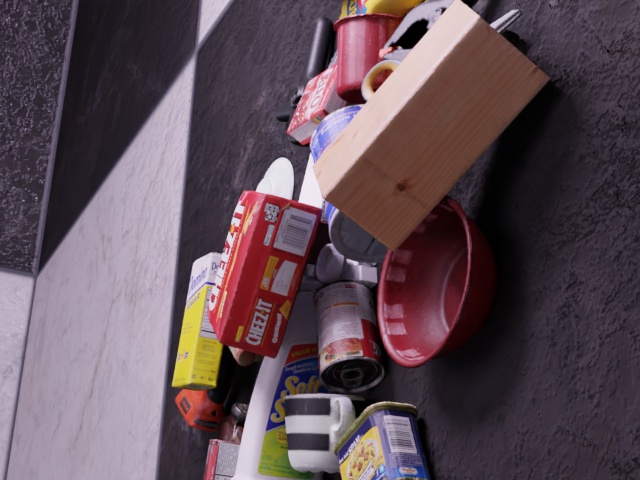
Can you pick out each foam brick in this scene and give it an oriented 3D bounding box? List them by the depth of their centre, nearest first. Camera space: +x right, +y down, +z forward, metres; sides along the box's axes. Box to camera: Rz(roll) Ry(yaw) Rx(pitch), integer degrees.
[{"bbox_3d":[-0.008,0.002,1.283,0.078,0.053,0.051,-159,83,-68],"label":"foam brick"}]

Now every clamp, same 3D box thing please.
[{"bbox_3d":[0.131,-0.208,1.066,0.172,0.039,0.120,-35,43,38],"label":"clamp"},{"bbox_3d":[-0.014,-0.194,1.400,0.210,0.036,0.165,-103,34,-60],"label":"clamp"}]

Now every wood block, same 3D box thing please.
[{"bbox_3d":[0.096,-0.105,0.966,0.206,0.090,0.090,-49,19,14],"label":"wood block"}]

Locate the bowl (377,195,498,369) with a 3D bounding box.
[{"bbox_3d":[0.115,0.042,0.980,0.162,0.055,0.162,-44,40,52],"label":"bowl"}]

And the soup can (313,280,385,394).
[{"bbox_3d":[0.029,0.101,1.127,0.069,0.068,0.102,-54,32,42],"label":"soup can"}]

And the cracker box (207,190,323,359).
[{"bbox_3d":[-0.069,0.030,1.185,0.214,0.072,0.164,-160,87,-79],"label":"cracker box"}]

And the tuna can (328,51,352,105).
[{"bbox_3d":[0.039,-0.199,1.306,0.086,0.033,0.086,-43,40,52],"label":"tuna can"}]

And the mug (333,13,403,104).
[{"bbox_3d":[0.062,-0.197,1.200,0.117,0.093,0.081,47,-135,-80],"label":"mug"}]

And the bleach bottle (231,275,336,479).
[{"bbox_3d":[-0.032,0.162,1.189,0.068,0.102,0.251,152,128,-69],"label":"bleach bottle"}]

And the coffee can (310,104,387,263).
[{"bbox_3d":[0.050,-0.060,1.121,0.103,0.102,0.140,-59,29,36],"label":"coffee can"}]

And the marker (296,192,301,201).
[{"bbox_3d":[-0.005,-0.088,1.364,0.121,0.020,0.020,-67,25,21],"label":"marker"}]

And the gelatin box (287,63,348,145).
[{"bbox_3d":[0.004,-0.163,1.245,0.073,0.030,0.089,-25,36,50],"label":"gelatin box"}]

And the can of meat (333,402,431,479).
[{"bbox_3d":[0.060,0.217,1.012,0.102,0.057,0.084,-56,33,40],"label":"can of meat"}]

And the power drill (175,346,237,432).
[{"bbox_3d":[-0.148,0.161,1.506,0.185,0.057,0.188,39,114,64],"label":"power drill"}]

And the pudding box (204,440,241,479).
[{"bbox_3d":[-0.077,0.279,1.212,0.039,0.113,0.090,159,122,-66],"label":"pudding box"}]

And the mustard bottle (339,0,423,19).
[{"bbox_3d":[0.074,-0.285,1.240,0.192,0.058,0.096,-34,41,58],"label":"mustard bottle"}]

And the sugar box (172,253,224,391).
[{"bbox_3d":[-0.154,0.111,1.424,0.093,0.048,0.176,155,123,-66],"label":"sugar box"}]

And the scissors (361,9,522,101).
[{"bbox_3d":[0.107,-0.177,1.048,0.202,0.016,0.096,-46,48,27],"label":"scissors"}]
